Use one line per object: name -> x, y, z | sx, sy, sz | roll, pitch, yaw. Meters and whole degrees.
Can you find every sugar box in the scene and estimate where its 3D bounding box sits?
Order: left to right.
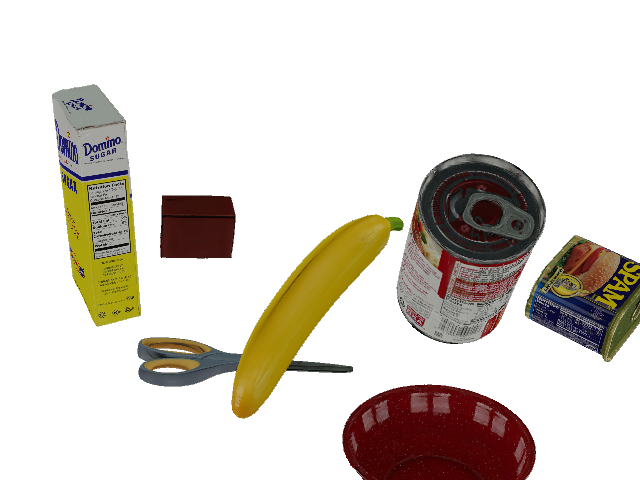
sugar box -> -0.184, -0.029, 0.873 | 0.048, 0.176, 0.093 | -14, 30, -21

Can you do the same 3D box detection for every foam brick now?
foam brick -> -0.133, -0.015, 1.146 | 0.078, 0.051, 0.053 | 1, 26, -9

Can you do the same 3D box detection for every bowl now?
bowl -> 0.099, 0.190, 0.907 | 0.162, 0.055, 0.162 | 0, 28, 0

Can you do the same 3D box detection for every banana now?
banana -> -0.005, 0.048, 0.791 | 0.037, 0.197, 0.069 | 36, -9, 37

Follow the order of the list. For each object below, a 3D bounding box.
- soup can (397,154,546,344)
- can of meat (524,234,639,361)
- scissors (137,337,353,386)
soup can -> 0.082, 0.008, 0.603 | 0.068, 0.068, 0.102 | 0, -31, -4
can of meat -> 0.244, 0.049, 0.958 | 0.084, 0.057, 0.101 | 27, 46, 27
scissors -> -0.077, 0.118, 0.975 | 0.202, 0.016, 0.096 | 8, 17, 11
